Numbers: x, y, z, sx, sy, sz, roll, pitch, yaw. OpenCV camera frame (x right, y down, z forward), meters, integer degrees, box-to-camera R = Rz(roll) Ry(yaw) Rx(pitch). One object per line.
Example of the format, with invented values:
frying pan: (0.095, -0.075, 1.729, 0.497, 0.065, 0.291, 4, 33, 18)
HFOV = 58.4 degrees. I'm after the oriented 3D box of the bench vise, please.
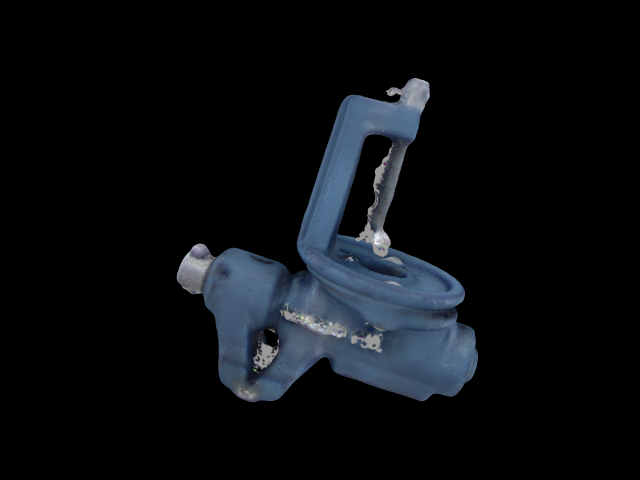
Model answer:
bench vise: (0.006, 0.004, 0.388, 0.207, 0.220, 0.121, -2, 11, -11)
